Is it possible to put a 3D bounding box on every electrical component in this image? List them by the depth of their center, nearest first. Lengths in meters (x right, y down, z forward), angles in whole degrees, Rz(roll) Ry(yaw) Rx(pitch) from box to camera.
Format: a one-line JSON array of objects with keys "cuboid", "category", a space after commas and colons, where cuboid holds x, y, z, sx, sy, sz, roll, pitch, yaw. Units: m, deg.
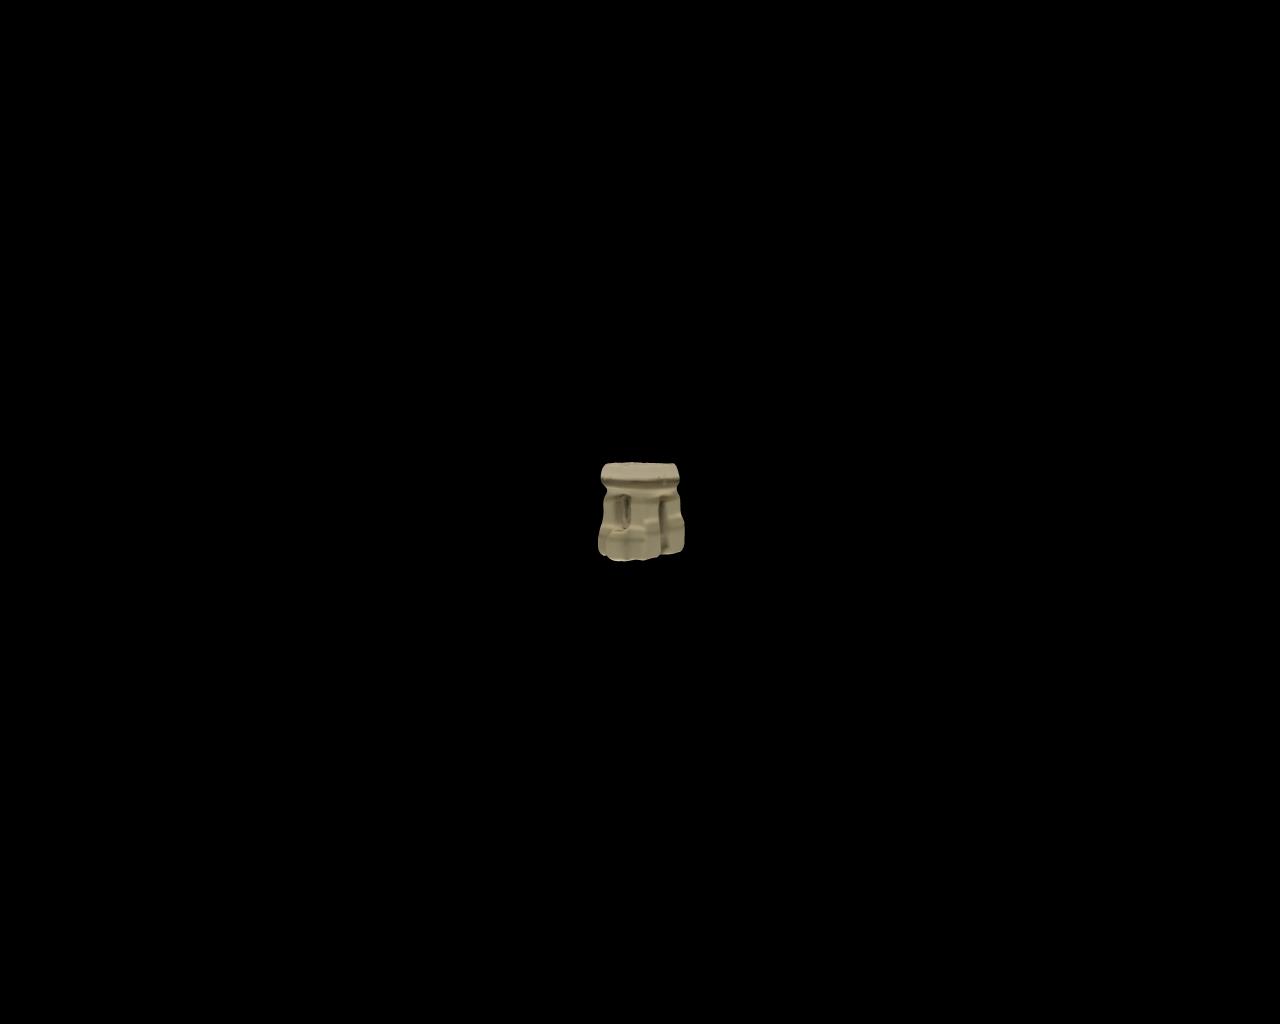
[{"cuboid": [0.001, -0.003, 0.650, 0.048, 0.055, 0.066, 5, 9, 35], "category": "electrical component"}]
